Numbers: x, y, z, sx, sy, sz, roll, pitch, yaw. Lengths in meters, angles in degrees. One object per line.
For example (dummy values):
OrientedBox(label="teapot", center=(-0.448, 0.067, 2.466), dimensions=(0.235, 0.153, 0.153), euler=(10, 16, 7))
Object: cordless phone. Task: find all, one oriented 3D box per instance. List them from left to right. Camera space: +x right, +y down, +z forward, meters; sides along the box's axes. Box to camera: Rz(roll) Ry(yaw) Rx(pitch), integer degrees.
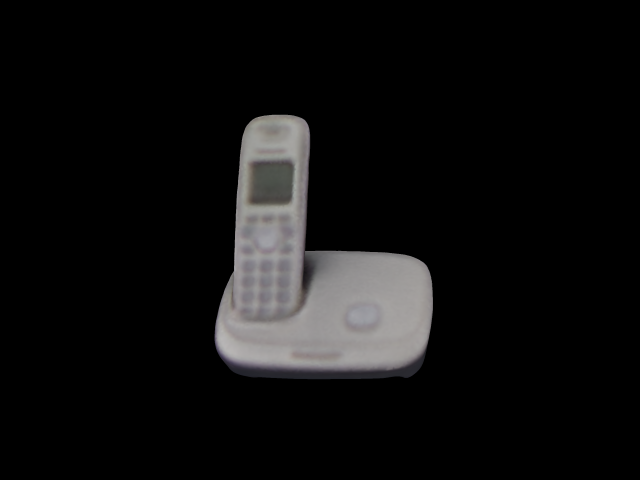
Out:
OrientedBox(label="cordless phone", center=(0.004, 0.001, 0.400), dimensions=(0.147, 0.185, 0.094), euler=(0, 0, 8))
